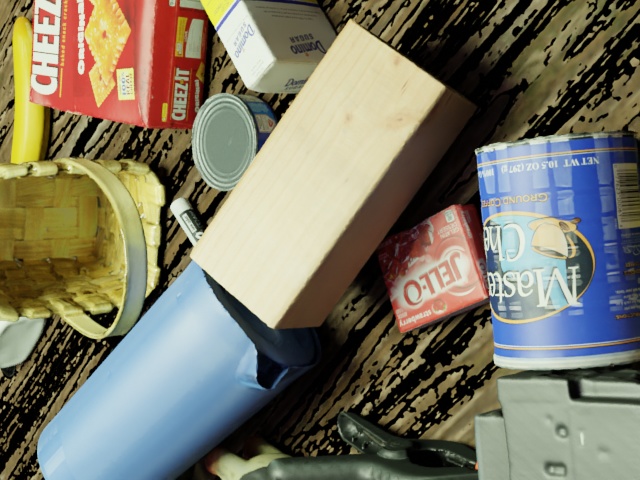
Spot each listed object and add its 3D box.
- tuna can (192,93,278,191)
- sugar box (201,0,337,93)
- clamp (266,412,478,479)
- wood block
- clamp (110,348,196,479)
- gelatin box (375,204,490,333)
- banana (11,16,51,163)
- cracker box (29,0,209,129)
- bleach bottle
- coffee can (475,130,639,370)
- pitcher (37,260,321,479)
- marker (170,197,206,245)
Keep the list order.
[{"bbox_3d":[-0.074,-0.086,0.944,0.086,0.033,0.086,5,97,44],"label":"tuna can"},{"bbox_3d":[-0.052,-0.199,0.872,0.048,0.093,0.176,-42,65,39],"label":"sugar box"},{"bbox_3d":[0.058,0.167,0.811,0.172,0.120,0.039,4,111,22],"label":"clamp"},{"bbox_3d":[0.010,-0.043,0.777,0.090,0.090,0.206,39,102,20],"label":"wood block"},{"bbox_3d":[-0.157,0.175,1.017,0.165,0.036,0.210,-20,62,46],"label":"clamp"},{"bbox_3d":[0.088,0.022,0.799,0.089,0.030,0.073,-27,75,42],"label":"gelatin box"},{"bbox_3d":[-0.325,-0.145,1.180,0.070,0.037,0.198,19,107,41],"label":"banana"},{"bbox_3d":[-0.198,-0.200,1.028,0.214,0.071,0.164,16,104,43],"label":"cracker box"},{"bbox_3d":[-0.403,0.023,1.255,0.103,0.067,0.251,-54,56,34],"label":"bleach bottle"},{"bbox_3d":[0.156,0.006,0.681,0.103,0.102,0.140,-6,90,44],"label":"coffee can"},{"bbox_3d":[-0.127,0.121,0.908,0.243,0.149,0.145,-44,80,17],"label":"pitcher"},{"bbox_3d":[-0.104,0.010,0.992,0.020,0.020,0.121,-52,59,33],"label":"marker"}]
